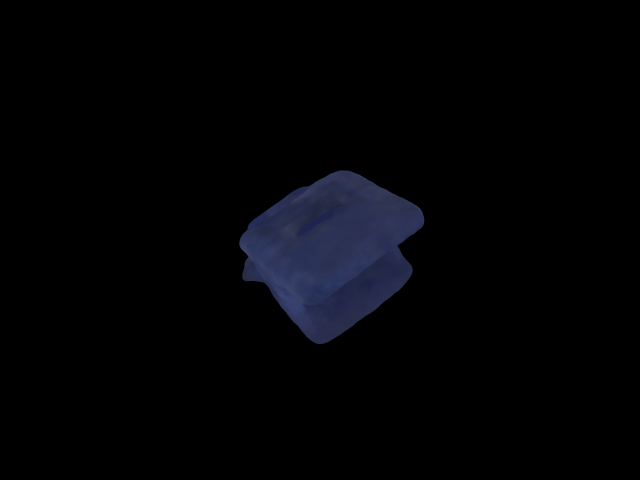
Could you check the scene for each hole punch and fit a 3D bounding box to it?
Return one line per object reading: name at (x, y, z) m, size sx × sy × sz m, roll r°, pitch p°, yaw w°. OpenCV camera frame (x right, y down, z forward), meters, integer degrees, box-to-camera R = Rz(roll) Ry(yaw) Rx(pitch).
hole punch at (0.004, 0.001, 0.400) m, size 0.109 × 0.091 × 0.101 m, roll -36°, pitch 66°, yaw -18°
